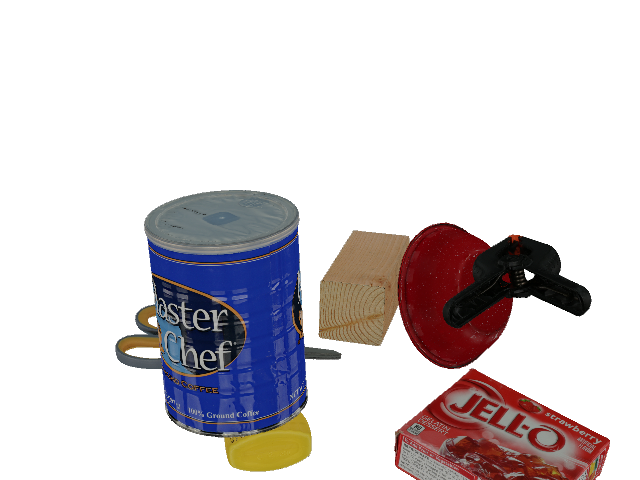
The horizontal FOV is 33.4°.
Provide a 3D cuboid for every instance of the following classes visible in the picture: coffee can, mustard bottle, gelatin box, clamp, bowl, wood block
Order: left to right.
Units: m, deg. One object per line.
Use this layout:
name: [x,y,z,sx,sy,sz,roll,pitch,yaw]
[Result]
coffee can: [-0.062,0.048,0.732,0.103,0.140,0.103,-2,22,1]
mustard bottle: [-0.075,0.191,1.261,0.096,0.058,0.192,-9,29,-10]
wood block: [0.066,0.064,1.538,0.091,0.090,0.206,7,22,12]
bowl: [0.159,0.058,1.157,0.161,0.162,0.055,0,-6,-41]
gelatin box: [0.095,0.112,0.565,0.089,0.030,0.073,27,39,32]
clamp: [0.182,0.033,0.939,0.120,0.039,0.171,2,22,19]

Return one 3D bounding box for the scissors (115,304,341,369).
scissors: [-0.088,0.087,0.990,0.201,0.016,0.096,-3,33,-11]
